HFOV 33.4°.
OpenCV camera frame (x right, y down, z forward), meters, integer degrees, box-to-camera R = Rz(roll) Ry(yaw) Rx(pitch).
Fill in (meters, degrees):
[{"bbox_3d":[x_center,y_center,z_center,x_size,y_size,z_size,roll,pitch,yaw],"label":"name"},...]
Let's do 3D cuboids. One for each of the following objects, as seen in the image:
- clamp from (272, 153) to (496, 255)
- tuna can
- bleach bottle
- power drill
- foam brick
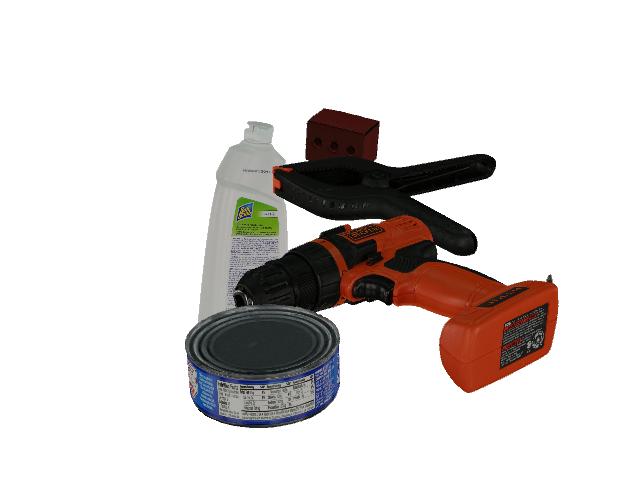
[{"bbox_3d":[0.061,-0.049,0.993,0.210,0.036,0.164,11,32,18],"label":"clamp"},{"bbox_3d":[-0.031,0.069,0.594,0.086,0.034,0.086,-2,22,0],"label":"tuna can"},{"bbox_3d":[-0.076,-0.006,1.189,0.102,0.251,0.068,-1,18,-31],"label":"bleach bottle"},{"bbox_3d":[0.057,0.041,0.756,0.184,0.057,0.188,-20,32,-37],"label":"power drill"},{"bbox_3d":[0.026,-0.122,1.295,0.078,0.053,0.051,15,31,21],"label":"foam brick"}]
